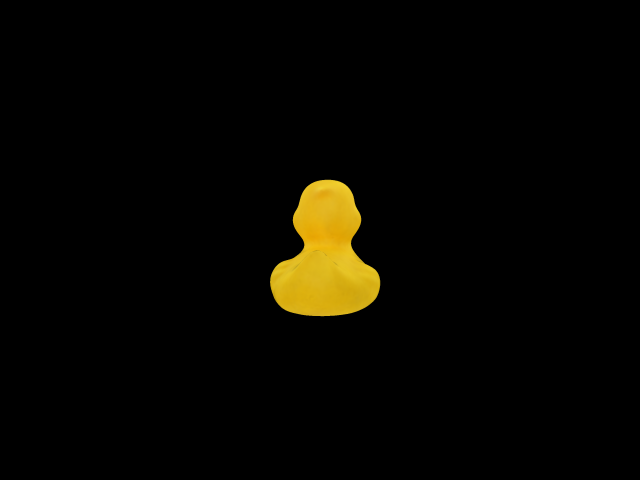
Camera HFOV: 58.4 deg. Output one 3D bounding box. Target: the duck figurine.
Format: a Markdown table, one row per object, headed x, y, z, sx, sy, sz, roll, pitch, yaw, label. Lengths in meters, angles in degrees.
| x | y | z | sx | sy | sz | roll | pitch | yaw | label |
| --- | --- | --- | --- | --- | --- | --- | --- | --- | --- |
| 0.004 | 0.001 | 0.400 | 0.077 | 0.086 | 0.104 | 1 | 9 | 8 | duck figurine |
